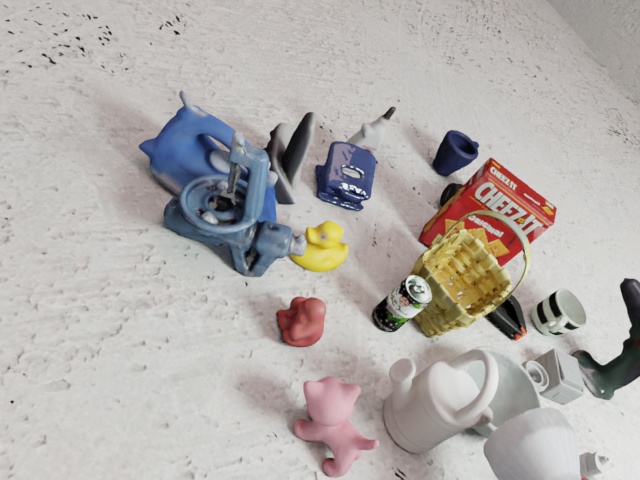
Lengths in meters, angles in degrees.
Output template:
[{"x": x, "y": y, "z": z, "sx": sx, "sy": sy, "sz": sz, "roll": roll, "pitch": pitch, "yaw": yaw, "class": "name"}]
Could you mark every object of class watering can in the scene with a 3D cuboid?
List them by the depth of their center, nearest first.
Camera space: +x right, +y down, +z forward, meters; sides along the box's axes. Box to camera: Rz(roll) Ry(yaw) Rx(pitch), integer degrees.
[{"x": 0.176, "y": 0.224, "z": 0.815, "sx": 0.173, "sy": 0.193, "sz": 0.101, "roll": 8, "pitch": 50, "yaw": -30, "class": "watering can"}]

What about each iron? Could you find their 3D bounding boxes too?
[{"x": -0.150, "y": -0.121, "z": 0.923, "sx": 0.258, "sy": 0.141, "sz": 0.119, "roll": 35, "pitch": 42, "yaw": -5, "class": "iron"}]

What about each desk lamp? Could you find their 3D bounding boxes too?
[{"x": 0.271, "y": 0.354, "z": 0.756, "sx": 0.118, "sy": 0.213, "sz": 0.203, "roll": 13, "pitch": 48, "yaw": -26, "class": "desk lamp"}]

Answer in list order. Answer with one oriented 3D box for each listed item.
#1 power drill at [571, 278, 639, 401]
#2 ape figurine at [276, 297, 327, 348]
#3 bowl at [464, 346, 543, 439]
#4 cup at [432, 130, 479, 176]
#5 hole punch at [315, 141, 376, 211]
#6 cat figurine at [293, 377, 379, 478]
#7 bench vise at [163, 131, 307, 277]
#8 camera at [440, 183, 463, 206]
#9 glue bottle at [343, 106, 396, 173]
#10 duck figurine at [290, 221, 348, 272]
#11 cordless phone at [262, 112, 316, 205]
[{"x": 0.600, "y": 0.214, "z": 1.114, "sx": 0.076, "sy": 0.208, "sz": 0.229, "roll": -20, "pitch": 67, "yaw": -44, "class": "power drill"}, {"x": -0.021, "y": 0.115, "z": 0.847, "sx": 0.076, "sy": 0.092, "sz": 0.078, "roll": 37, "pitch": 42, "yaw": -2, "class": "ape figurine"}, {"x": 0.281, "y": 0.265, "z": 0.944, "sx": 0.168, "sy": 0.074, "sz": 0.167, "roll": 20, "pitch": 45, "yaw": -21, "class": "bowl"}, {"x": 0.319, "y": -0.200, "z": 1.360, "sx": 0.118, "sy": 0.094, "sz": 0.091, "roll": -14, "pitch": 63, "yaw": -42, "class": "cup"}, {"x": 0.054, "y": -0.123, "z": 1.107, "sx": 0.109, "sy": 0.091, "sz": 0.101, "roll": 16, "pitch": 47, "yaw": -24, "class": "hole punch"}, {"x": 0.023, "y": 0.235, "z": 0.755, "sx": 0.127, "sy": 0.117, "sz": 0.067, "roll": 47, "pitch": 42, "yaw": 8, "class": "cat figurine"}, {"x": -0.104, "y": -0.056, "z": 0.841, "sx": 0.208, "sy": 0.219, "sz": 0.121, "roll": 14, "pitch": 47, "yaw": -25, "class": "bench vise"}, {"x": 0.344, "y": -0.092, "z": 1.280, "sx": 0.137, "sy": 0.100, "sz": 0.143, "roll": 23, "pitch": 44, "yaw": -18, "class": "camera"}, {"x": 0.100, "y": -0.204, "z": 1.148, "sx": 0.078, "sy": 0.173, "sz": 0.037, "roll": 5, "pitch": 52, "yaw": -32, "class": "glue bottle"}, {"x": 0.009, "y": 0.003, "z": 0.969, "sx": 0.105, "sy": 0.086, "sz": 0.077, "roll": 10, "pitch": 49, "yaw": -28, "class": "duck figurine"}, {"x": -0.043, "y": -0.167, "z": 1.006, "sx": 0.094, "sy": 0.184, "sz": 0.147, "roll": 20, "pitch": 45, "yaw": -20, "class": "cordless phone"}]
